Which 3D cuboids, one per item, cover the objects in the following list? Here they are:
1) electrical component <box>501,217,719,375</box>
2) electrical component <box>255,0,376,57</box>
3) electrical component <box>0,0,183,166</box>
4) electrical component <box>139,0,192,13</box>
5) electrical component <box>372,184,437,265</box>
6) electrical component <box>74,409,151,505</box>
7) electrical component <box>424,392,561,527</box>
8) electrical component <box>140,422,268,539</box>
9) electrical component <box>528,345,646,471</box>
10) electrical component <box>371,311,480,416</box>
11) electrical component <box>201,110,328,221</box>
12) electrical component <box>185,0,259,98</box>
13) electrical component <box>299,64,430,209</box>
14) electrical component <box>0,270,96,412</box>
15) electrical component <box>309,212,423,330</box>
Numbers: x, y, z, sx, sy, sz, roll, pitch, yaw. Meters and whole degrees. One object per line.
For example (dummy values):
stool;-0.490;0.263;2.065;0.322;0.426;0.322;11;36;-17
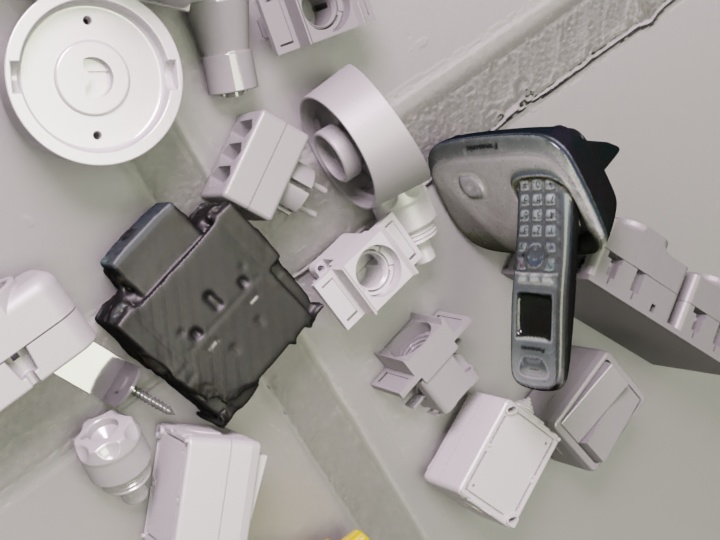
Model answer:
electrical component;0.224;0.018;0.869;0.186;0.105;0.060;29;78;-27
electrical component;-0.036;-0.178;0.742;0.081;0.064;0.042;-25;105;-25
electrical component;-0.172;-0.118;0.672;0.108;0.060;0.108;-1;93;-29
electrical component;-0.183;-0.230;0.638;0.186;0.060;0.105;8;88;-16
electrical component;0.037;-0.034;0.800;0.043;0.043;0.062;-31;108;-24
electrical component;-0.157;0.126;0.703;0.043;0.043;0.062;-33;126;-23
electrical component;0.103;0.139;0.834;0.062;0.061;0.096;37;75;-25
electrical component;-0.105;0.155;0.721;0.061;0.062;0.096;9;88;-29
electrical component;0.186;0.107;0.878;0.061;0.061;0.096;47;71;-22
electrical component;0.053;0.072;0.815;0.081;0.042;0.063;-46;115;-18
electrical component;-0.057;-0.063;0.745;0.077;0.047;0.065;28;80;-26
electrical component;-0.091;-0.150;0.727;0.044;0.044;0.065;-17;105;-27
electrical component;0.004;-0.093;0.751;0.064;0.099;0.099;-34;108;-17
electrical component;-0.220;0.044;0.658;0.095;0.054;0.059;-38;109;-22
electrical component;0.000;0.000;0.770;0.081;0.064;0.042;-44;110;-21
